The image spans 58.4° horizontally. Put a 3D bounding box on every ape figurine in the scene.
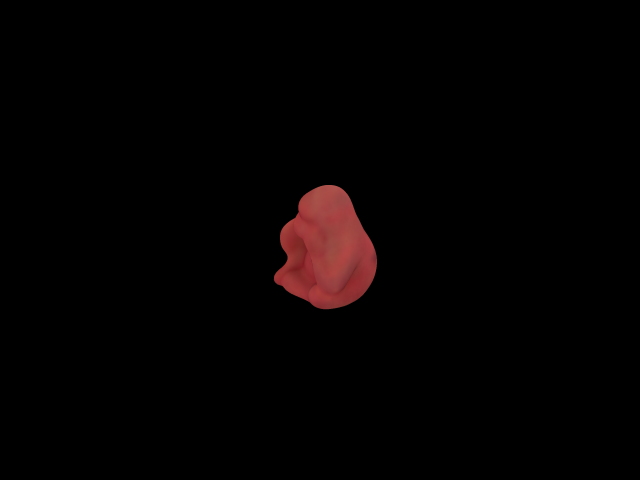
[{"bbox_3d":[0.004,0.001,0.400,0.076,0.092,0.077,-4,39,-4],"label":"ape figurine"}]
